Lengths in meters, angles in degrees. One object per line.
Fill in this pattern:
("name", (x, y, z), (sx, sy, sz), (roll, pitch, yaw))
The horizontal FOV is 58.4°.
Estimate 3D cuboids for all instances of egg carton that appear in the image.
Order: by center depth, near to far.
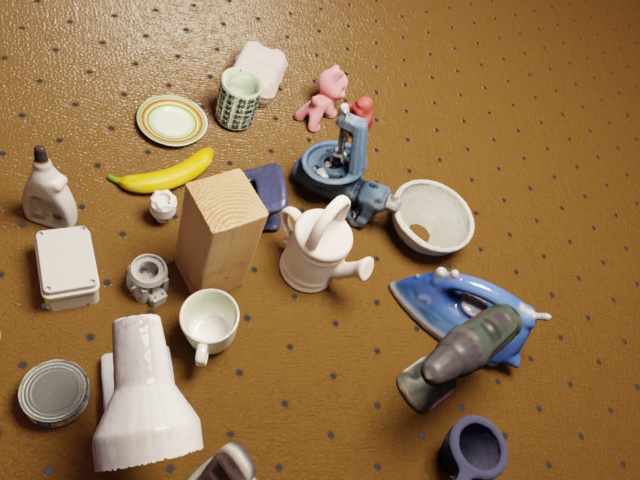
("egg carton", (-0.131, -0.353, 1.205), (0.107, 0.069, 0.150), (18, 53, -7))

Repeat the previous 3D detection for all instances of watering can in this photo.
("watering can", (0.010, 0.002, 0.935), (0.173, 0.194, 0.101), (22, 53, -4))

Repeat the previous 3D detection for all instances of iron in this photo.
("iron", (0.256, 0.109, 0.983), (0.258, 0.141, 0.119), (28, 53, 0))

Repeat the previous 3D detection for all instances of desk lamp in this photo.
("desk lamp", (-0.222, 0.195, 0.709), (0.118, 0.213, 0.203), (-5, 59, -22))

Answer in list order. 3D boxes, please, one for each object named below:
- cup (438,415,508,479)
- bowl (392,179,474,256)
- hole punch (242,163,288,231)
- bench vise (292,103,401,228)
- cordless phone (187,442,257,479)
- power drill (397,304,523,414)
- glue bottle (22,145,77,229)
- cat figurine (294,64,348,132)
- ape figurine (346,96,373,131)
("cup", (0.211, 0.328, 0.847), (0.091, 0.095, 0.118), (36, 53, 7))
("bowl", (0.206, -0.031, 1.103), (0.168, 0.074, 0.167), (9, 55, -13))
("hole punch", (-0.113, -0.075, 1.009), (0.101, 0.091, 0.108), (-1, 57, -20))
("bench vise", (0.065, -0.139, 1.035), (0.207, 0.219, 0.121), (19, 53, -6))
("cordless phone", (-0.094, 0.321, 0.687), (0.094, 0.185, 0.147), (-35, 73, -34))
("power drill", (0.201, 0.185, 0.870), (0.230, 0.208, 0.075), (-27, 69, -32))
("glue bottle", (-0.408, -0.080, 0.856), (0.078, 0.173, 0.037), (19, 53, -6))
("cat figurine", (0.012, -0.306, 1.193), (0.067, 0.117, 0.128), (36, 53, 7))
("ape figurine", (0.084, -0.267, 1.208), (0.076, 0.092, 0.077), (2, 57, -18))
